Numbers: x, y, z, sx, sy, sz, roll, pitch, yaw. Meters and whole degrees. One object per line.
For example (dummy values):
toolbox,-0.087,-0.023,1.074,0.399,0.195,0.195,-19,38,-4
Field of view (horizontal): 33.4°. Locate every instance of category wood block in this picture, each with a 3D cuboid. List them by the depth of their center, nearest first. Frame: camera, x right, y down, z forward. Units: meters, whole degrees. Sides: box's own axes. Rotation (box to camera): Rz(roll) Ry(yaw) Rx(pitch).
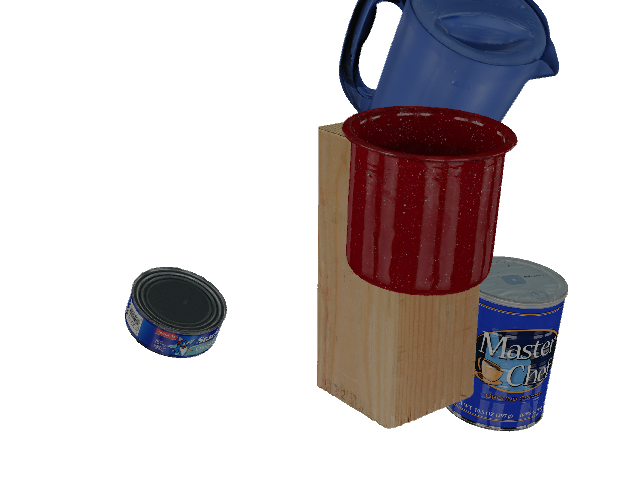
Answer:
wood block,0.058,0.019,0.787,0.090,0.206,0.090,-14,25,-36

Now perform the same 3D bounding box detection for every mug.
mug,0.060,-0.026,0.593,0.093,0.081,0.117,9,24,15

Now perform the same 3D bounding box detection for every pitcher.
pitcher,0.100,-0.132,1.014,0.144,0.149,0.243,-11,-34,-27

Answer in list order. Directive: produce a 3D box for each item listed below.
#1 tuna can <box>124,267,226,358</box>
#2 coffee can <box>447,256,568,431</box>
tuna can,-0.128,0.064,0.943,0.086,0.034,0.086,16,34,-11
coffee can,0.179,0.100,1.046,0.103,0.140,0.103,4,23,-2
